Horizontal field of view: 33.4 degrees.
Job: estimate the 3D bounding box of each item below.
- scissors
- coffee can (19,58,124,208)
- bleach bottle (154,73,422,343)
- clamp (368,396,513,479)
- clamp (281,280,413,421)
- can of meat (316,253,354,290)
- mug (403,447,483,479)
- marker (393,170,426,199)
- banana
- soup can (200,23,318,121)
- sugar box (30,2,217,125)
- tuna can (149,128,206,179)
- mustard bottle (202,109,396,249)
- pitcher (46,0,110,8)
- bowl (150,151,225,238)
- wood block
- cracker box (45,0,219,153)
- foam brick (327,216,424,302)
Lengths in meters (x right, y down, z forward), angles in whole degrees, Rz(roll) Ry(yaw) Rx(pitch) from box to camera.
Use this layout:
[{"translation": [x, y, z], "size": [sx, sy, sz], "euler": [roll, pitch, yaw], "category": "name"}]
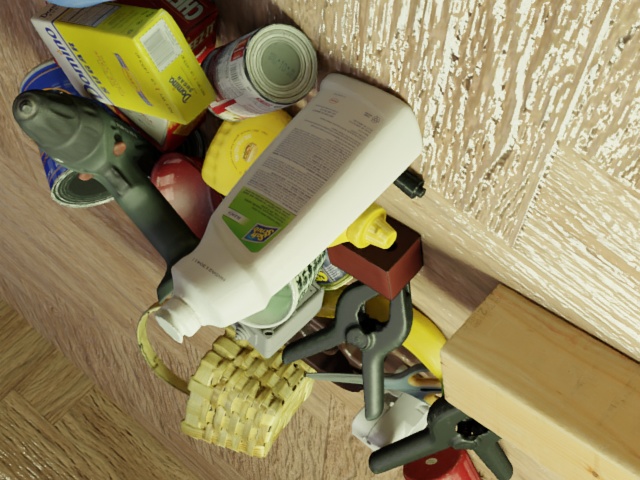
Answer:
[{"translation": [0.086, 0.166, 1.184], "size": [0.202, 0.016, 0.096], "euler": [-12, 134, 41], "category": "scissors"}, {"translation": [-0.270, -0.122, 1.201], "size": [0.103, 0.102, 0.140], "euler": [101, 150, -65], "category": "coffee can"}, {"translation": [-0.034, -0.022, 0.824], "size": [0.103, 0.250, 0.068], "euler": [28, 153, 37], "category": "bleach bottle"}, {"translation": [0.160, 0.204, 1.121], "size": [0.164, 0.036, 0.210], "euler": [9, 142, -15], "category": "clamp"}, {"translation": [0.033, 0.093, 1.076], "size": [0.120, 0.039, 0.172], "euler": [23, 115, 5], "category": "clamp"}, {"translation": [-0.007, 0.001, 1.088], "size": [0.084, 0.057, 0.102], "euler": [53, 158, -14], "category": "can of meat"}, {"translation": [0.150, 0.287, 1.299], "size": [0.117, 0.093, 0.081], "euler": [-96, -20, -62], "category": "mug"}, {"translation": [0.041, -0.073, 0.913], "size": [0.121, 0.020, 0.020], "euler": [37, 158, 18], "category": "marker"}, {"translation": [0.063, 0.090, 1.103], "size": [0.198, 0.070, 0.037], "euler": [31, -169, 13], "category": "banana"}, {"translation": [-0.054, -0.140, 0.897], "size": [0.068, 0.068, 0.102], "euler": [51, 158, -17], "category": "soup can"}, {"translation": [-0.173, -0.158, 0.923], "size": [0.177, 0.048, 0.093], "euler": [16, 145, 45], "category": "sugar box"}, {"translation": [-0.167, -0.098, 1.156], "size": [0.034, 0.086, 0.086], "euler": [6, 137, 55], "category": "tuna can"}, {"translation": [-0.012, -0.048, 0.953], "size": [0.192, 0.096, 0.058], "euler": [34, -175, 24], "category": "mustard bottle"}, {"translation": [-0.120, -0.238, 0.781], "size": [0.243, 0.149, 0.145], "euler": [12, 126, 49], "category": "pitcher"}, {"translation": [-0.109, -0.023, 1.101], "size": [0.162, 0.055, 0.162], "euler": [34, 137, 38], "category": "bowl"}, {"translation": [0.210, 0.138, 0.896], "size": [0.206, 0.090, 0.091], "euler": [32, 155, 30], "category": "wood block"}, {"translation": [-0.181, -0.195, 1.024], "size": [0.164, 0.072, 0.214], "euler": [40, 157, 7], "category": "cracker box"}, {"translation": [0.051, 0.009, 1.000], "size": [0.078, 0.053, 0.051], "euler": [31, 155, 28], "category": "foam brick"}]
